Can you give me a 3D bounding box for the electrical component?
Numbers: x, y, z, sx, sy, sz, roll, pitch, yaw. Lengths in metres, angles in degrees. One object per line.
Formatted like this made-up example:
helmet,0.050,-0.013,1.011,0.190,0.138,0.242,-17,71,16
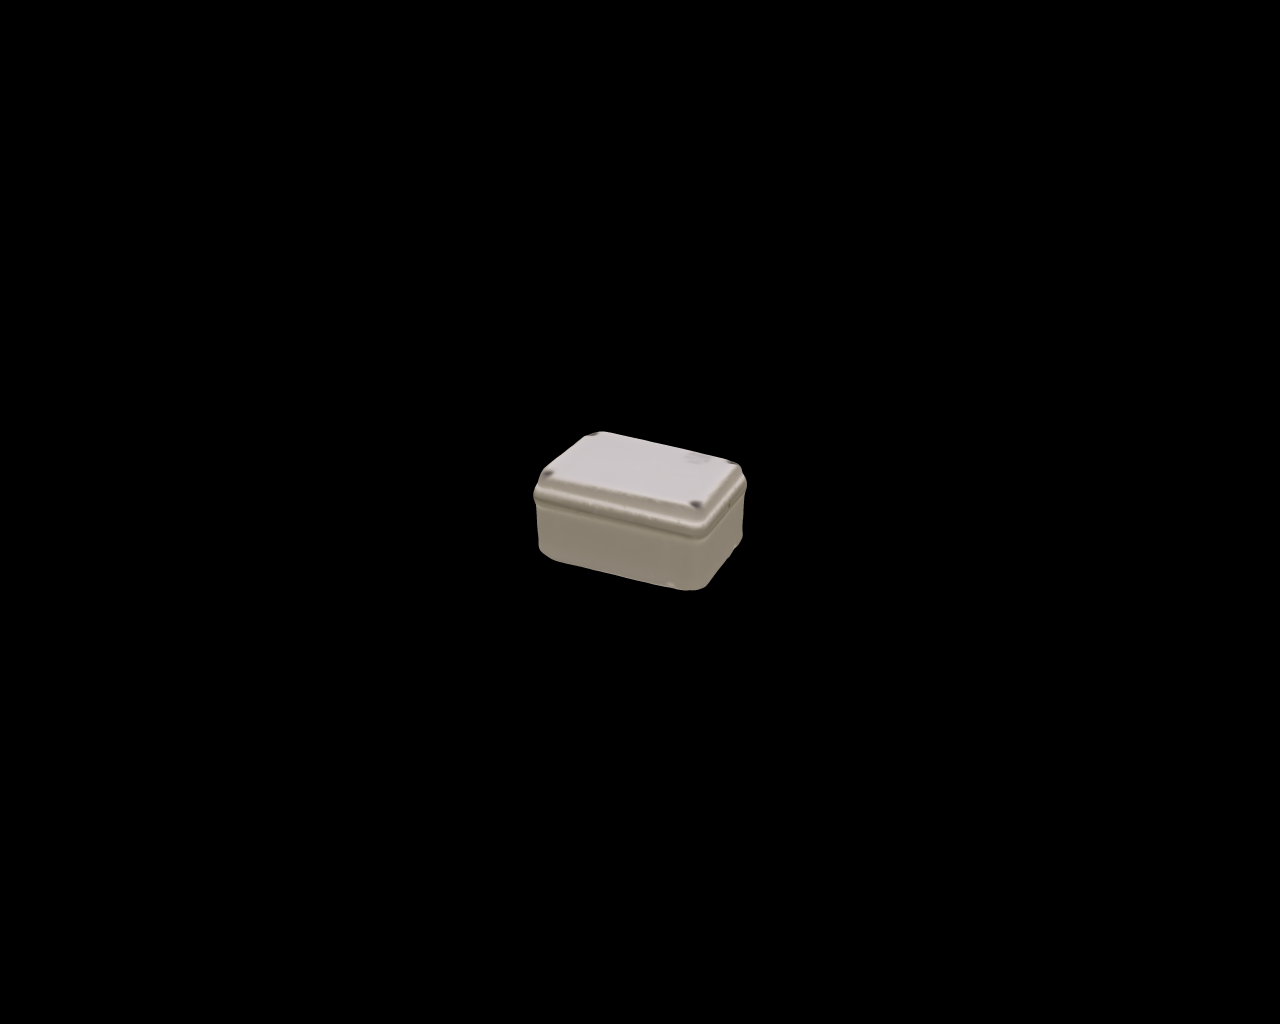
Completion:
electrical component,0.001,-0.003,0.650,0.113,0.057,0.078,13,32,22
